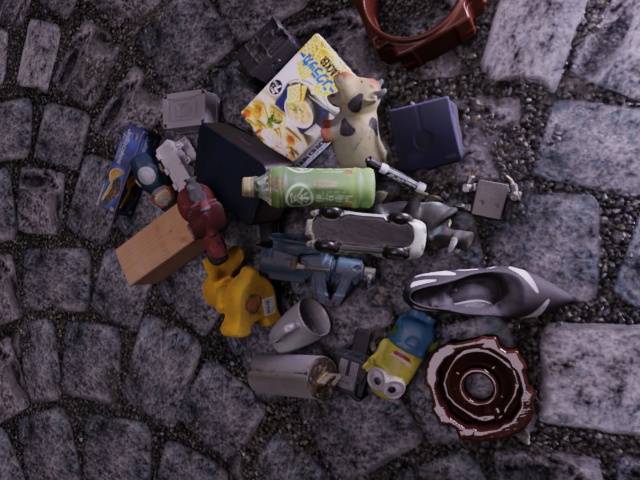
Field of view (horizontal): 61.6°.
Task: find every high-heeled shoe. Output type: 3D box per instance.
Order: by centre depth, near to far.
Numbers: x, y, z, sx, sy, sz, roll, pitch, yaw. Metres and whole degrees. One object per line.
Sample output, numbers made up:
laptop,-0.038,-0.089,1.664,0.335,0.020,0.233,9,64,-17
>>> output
high-heeled shoe,0.260,0.085,0.844,0.249,0.145,0.086,-1,88,26

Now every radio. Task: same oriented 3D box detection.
radio,-0.155,-0.130,1.037,0.230,0.073,0.131,37,123,38

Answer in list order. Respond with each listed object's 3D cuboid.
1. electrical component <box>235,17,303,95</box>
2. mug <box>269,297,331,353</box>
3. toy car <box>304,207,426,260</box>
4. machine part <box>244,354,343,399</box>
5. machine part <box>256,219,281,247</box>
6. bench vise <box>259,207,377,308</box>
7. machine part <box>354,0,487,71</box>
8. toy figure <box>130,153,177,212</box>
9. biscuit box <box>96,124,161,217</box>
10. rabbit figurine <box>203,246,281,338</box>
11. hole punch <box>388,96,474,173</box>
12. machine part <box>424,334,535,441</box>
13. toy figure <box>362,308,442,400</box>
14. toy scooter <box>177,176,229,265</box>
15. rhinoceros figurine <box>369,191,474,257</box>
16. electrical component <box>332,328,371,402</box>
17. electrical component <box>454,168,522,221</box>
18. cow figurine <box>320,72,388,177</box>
electrical component,-0.096,-0.344,1.040,0.134,0.115,0.058,-42,68,17
mug,-0.050,0.172,1.007,0.107,0.109,0.081,-41,79,31
toy car,0.073,-0.010,0.889,0.202,0.056,0.073,5,80,11
machine part,-0.053,0.249,0.990,0.243,0.079,0.079,-11,83,43
machine part,-0.096,-0.053,1.068,0.084,0.039,0.138,0,88,27
bench vise,0.001,-0.004,0.983,0.224,0.129,0.240,8,95,21
machine part,0.170,-0.422,0.939,0.201,0.087,0.201,-23,80,21
toy figure,-0.352,-0.113,1.163,0.064,0.058,0.154,-33,92,32
biscuit box,-0.431,-0.156,1.212,0.059,0.063,0.202,26,99,22
rabbit figurine,-0.180,0.100,1.053,0.173,0.122,0.162,6,117,50
hole punch,0.183,-0.181,0.924,0.142,0.092,0.115,-10,88,20
machine part,0.263,0.240,0.886,0.180,0.056,0.179,-1,88,23
toy figure,0.148,0.193,0.928,0.082,0.089,0.180,28,91,37
toy scooter,-0.216,-0.052,0.984,0.075,0.135,0.184,-22,59,-14
rhinoceros figurine,0.170,-0.027,0.929,0.191,0.073,0.112,13,92,25
electrical component,0.063,0.224,0.982,0.075,0.047,0.119,19,97,23
electrical component,0.281,-0.074,0.896,0.102,0.045,0.078,21,95,24
cow figurine,0.068,-0.198,0.940,0.127,0.085,0.194,-17,119,10
